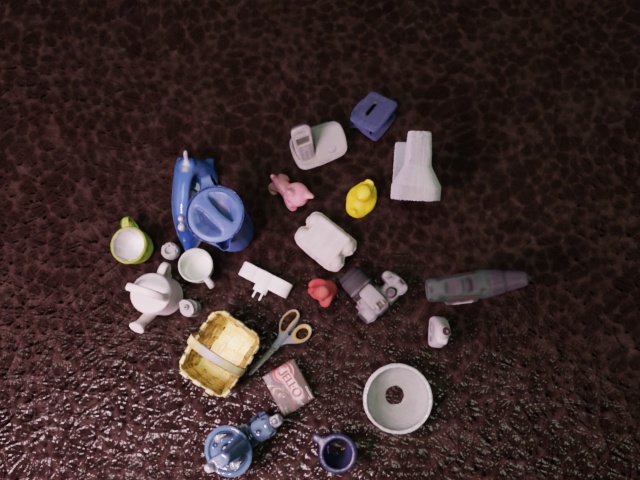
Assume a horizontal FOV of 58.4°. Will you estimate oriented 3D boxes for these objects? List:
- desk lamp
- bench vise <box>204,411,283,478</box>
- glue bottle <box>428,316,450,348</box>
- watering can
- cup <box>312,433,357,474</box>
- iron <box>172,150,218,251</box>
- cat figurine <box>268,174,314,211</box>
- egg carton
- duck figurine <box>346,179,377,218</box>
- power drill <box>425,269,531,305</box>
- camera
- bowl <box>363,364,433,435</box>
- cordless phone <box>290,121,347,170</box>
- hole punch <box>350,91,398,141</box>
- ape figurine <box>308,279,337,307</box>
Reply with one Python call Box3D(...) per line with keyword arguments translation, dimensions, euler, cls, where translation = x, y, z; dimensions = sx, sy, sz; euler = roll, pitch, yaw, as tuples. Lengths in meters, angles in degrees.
Box3D(translation=(0.233, -0.174, 1.419), dimensions=(0.118, 0.213, 0.203), euler=(3, 81, 2), cls="desk lamp")
Box3D(translation=(-0.191, 0.465, 1.327), dimensions=(0.121, 0.220, 0.207), euler=(40, 84, 7), cls="bench vise")
Box3D(translation=(0.291, 0.221, 1.376), dimensions=(0.037, 0.173, 0.078), euler=(6, 81, 3), cls="glue bottle")
Box3D(translation=(-0.408, 0.139, 1.396), dimensions=(0.101, 0.194, 0.173), euler=(-2, 81, 2), cls="watering can")
Box3D(translation=(0.032, 0.499, 1.379), dimensions=(0.117, 0.095, 0.092), euler=(33, 83, 6), cls="cup")
Box3D(translation=(-0.335, -0.097, 1.458), dimensions=(0.118, 0.141, 0.258), euler=(2, 81, 2), cls="iron")
Box3D(translation=(-0.077, -0.127, 1.468), dimensions=(0.127, 0.118, 0.067), euler=(39, 84, 7), cls="cat figurine")
Box3D(translation=(0.013, 0.005, 1.469), dimensions=(0.150, 0.069, 0.107), euler=(38, 84, 7), cls="egg carton")
Box3D(translation=(0.108, -0.110, 1.476), dimensions=(0.077, 0.086, 0.104), euler=(30, 83, 6), cls="duck figurine")
Box3D(translation=(0.361, 0.111, 1.374), dimensions=(0.229, 0.208, 0.075), euler=(-8, 81, 0), cls="power drill")
Box3D(translation=(0.127, 0.119, 1.433), dimensions=(0.143, 0.101, 0.137), euler=(-43, 82, -5), cls="camera")
Box3D(translation=(0.188, 0.385, 1.403), dimensions=(0.167, 0.075, 0.167), euler=(0, 81, 2), cls="bowl")
Box3D(translation=(-0.007, -0.258, 1.452), dimensions=(0.147, 0.185, 0.094), euler=(-24, 81, -2), cls="cordless phone")
Box3D(translation=(0.139, -0.331, 1.507), dimensions=(0.101, 0.091, 0.109), euler=(37, 84, 7), cls="hole punch")
Box3D(translation=(0.007, 0.130, 1.439), dimensions=(0.076, 0.092, 0.078), euler=(-14, 81, 0), cls="ape figurine")
